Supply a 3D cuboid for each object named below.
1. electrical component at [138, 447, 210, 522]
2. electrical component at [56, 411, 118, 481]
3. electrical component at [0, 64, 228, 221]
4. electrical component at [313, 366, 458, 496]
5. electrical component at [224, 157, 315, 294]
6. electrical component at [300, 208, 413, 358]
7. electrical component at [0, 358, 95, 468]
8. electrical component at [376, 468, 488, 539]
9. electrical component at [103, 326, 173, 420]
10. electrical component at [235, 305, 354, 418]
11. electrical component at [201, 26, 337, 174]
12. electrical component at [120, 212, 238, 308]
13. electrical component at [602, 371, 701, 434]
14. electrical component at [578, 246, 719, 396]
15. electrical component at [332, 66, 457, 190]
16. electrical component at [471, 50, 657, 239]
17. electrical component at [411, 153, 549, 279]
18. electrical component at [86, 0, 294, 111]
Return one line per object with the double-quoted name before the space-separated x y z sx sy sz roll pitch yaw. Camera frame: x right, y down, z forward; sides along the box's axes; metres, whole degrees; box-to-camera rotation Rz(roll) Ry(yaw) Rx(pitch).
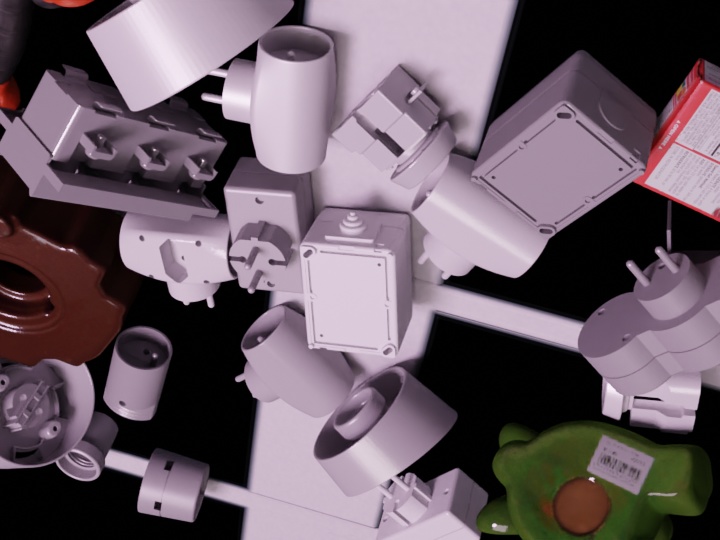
"electrical component" -0.156 0.182 0.907 0.047 0.055 0.055 14 132 1
"electrical component" -0.228 0.147 0.904 0.040 0.046 0.040 9 131 10
"electrical component" -0.142 -0.073 0.639 0.079 0.121 0.063 45 111 30
"electrical component" 0.017 0.119 0.772 0.099 0.099 0.064 -34 107 36
"electrical component" -0.061 -0.017 0.693 0.047 0.075 0.083 5 130 11
"electrical component" 0.000 0.000 0.703 0.062 0.061 0.096 5 122 14
"electrical component" -0.268 0.108 0.853 0.064 0.099 0.099 -18 122 36
"electrical component" 0.044 0.186 0.851 0.076 0.047 0.083 43 128 -18
"electrical component" -0.175 0.086 0.838 0.043 0.043 0.081 22 132 -1
"electrical component" -0.058 0.074 0.791 0.079 0.043 0.077 -28 117 34
"electrical component" -0.057 -0.104 0.640 0.079 0.044 0.077 12 131 7
"electrical component" -0.118 -0.005 0.743 0.077 0.043 0.079 5 131 13
"electrical component" 0.189 0.071 0.702 0.057 0.058 0.078 4 130 10
"electrical component" 0.183 0.016 0.617 0.138 0.052 0.073 -30 115 35
"electrical component" 0.023 -0.081 0.635 0.055 0.048 0.066 43 129 -9
"electrical component" 0.112 -0.069 0.610 0.062 0.061 0.096 36 138 -14
"electrical component" 0.066 -0.023 0.671 0.077 0.043 0.079 32 131 -10
"electrical component" -0.097 -0.142 0.583 0.108 0.108 0.060 -21 114 31
